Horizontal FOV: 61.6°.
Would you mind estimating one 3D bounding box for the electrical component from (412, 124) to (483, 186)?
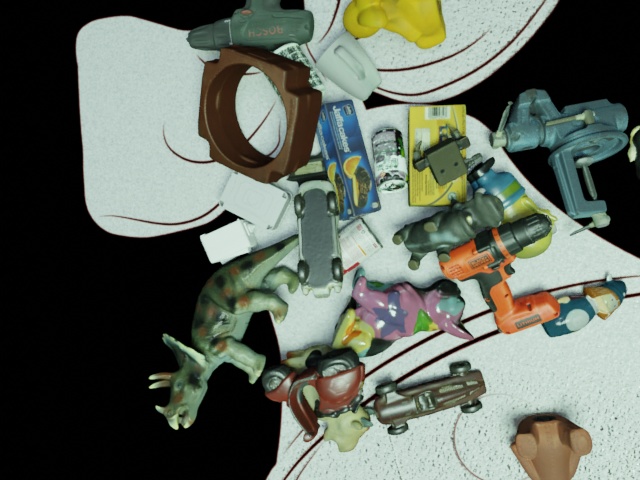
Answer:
[{"bbox_3d":[0.202,-0.136,0.872,0.102,0.045,0.078,-33,116,9],"label":"electrical component"}]

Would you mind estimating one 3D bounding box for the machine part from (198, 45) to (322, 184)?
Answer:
[{"bbox_3d":[-0.104,-0.213,0.911,0.201,0.087,0.201,26,120,22],"label":"machine part"}]

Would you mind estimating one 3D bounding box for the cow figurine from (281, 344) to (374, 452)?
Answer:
[{"bbox_3d":[0.020,0.280,0.957,0.127,0.085,0.195,-20,88,14],"label":"cow figurine"}]

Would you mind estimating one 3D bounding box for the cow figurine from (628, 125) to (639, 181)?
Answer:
[{"bbox_3d":[0.560,-0.107,0.880,0.098,0.068,0.167,1,88,13],"label":"cow figurine"}]

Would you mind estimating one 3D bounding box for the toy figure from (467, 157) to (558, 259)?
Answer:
[{"bbox_3d":[0.317,-0.050,0.908,0.089,0.082,0.180,-42,89,8],"label":"toy figure"}]

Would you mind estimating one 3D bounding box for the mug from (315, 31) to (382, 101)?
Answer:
[{"bbox_3d":[0.058,-0.296,0.927,0.107,0.109,0.081,43,91,-9],"label":"mug"}]

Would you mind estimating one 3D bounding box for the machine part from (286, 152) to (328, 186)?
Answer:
[{"bbox_3d":[-0.013,-0.085,0.973,0.084,0.039,0.138,-12,88,0],"label":"machine part"}]

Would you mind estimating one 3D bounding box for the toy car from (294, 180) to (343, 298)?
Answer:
[{"bbox_3d":[-0.002,-0.003,0.903,0.074,0.056,0.201,-5,77,6],"label":"toy car"}]

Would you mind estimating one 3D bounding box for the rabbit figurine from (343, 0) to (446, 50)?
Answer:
[{"bbox_3d":[0.116,-0.379,0.904,0.173,0.162,0.121,-1,104,25],"label":"rabbit figurine"}]

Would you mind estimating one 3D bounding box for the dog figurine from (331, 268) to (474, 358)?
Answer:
[{"bbox_3d":[0.146,0.143,0.924,0.219,0.108,0.191,20,93,4],"label":"dog figurine"}]

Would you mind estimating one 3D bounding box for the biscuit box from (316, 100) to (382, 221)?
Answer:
[{"bbox_3d":[0.045,-0.139,0.940,0.063,0.059,0.202,-15,90,-25],"label":"biscuit box"}]

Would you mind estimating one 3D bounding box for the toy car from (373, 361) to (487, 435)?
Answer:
[{"bbox_3d":[0.193,0.275,0.937,0.202,0.053,0.089,-14,86,-1],"label":"toy car"}]

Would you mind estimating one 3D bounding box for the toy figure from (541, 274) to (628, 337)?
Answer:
[{"bbox_3d":[0.450,0.115,0.907,0.154,0.058,0.064,-27,132,7],"label":"toy figure"}]

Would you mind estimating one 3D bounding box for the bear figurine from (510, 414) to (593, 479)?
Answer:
[{"bbox_3d":[0.386,0.396,0.888,0.120,0.132,0.195,-6,85,12],"label":"bear figurine"}]

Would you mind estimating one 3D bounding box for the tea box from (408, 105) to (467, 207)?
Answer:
[{"bbox_3d":[0.201,-0.142,0.926,0.098,0.068,0.169,1,93,7],"label":"tea box"}]

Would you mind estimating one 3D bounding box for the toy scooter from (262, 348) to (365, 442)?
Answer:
[{"bbox_3d":[-0.001,0.258,0.879,0.184,0.075,0.135,-18,88,19],"label":"toy scooter"}]

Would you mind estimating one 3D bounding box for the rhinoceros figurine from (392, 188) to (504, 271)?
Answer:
[{"bbox_3d":[0.206,-0.017,0.864,0.190,0.112,0.073,-27,96,48],"label":"rhinoceros figurine"}]

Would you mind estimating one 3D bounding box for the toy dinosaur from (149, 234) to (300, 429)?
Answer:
[{"bbox_3d":[-0.159,0.127,0.954,0.192,0.131,0.404,23,85,-3],"label":"toy dinosaur"}]

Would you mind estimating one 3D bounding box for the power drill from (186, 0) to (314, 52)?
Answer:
[{"bbox_3d":[-0.121,-0.437,0.957,0.232,0.086,0.207,6,88,6],"label":"power drill"}]

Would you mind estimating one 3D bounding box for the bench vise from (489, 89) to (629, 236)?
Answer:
[{"bbox_3d":[0.398,-0.132,0.866,0.224,0.129,0.240,-6,73,-9],"label":"bench vise"}]
